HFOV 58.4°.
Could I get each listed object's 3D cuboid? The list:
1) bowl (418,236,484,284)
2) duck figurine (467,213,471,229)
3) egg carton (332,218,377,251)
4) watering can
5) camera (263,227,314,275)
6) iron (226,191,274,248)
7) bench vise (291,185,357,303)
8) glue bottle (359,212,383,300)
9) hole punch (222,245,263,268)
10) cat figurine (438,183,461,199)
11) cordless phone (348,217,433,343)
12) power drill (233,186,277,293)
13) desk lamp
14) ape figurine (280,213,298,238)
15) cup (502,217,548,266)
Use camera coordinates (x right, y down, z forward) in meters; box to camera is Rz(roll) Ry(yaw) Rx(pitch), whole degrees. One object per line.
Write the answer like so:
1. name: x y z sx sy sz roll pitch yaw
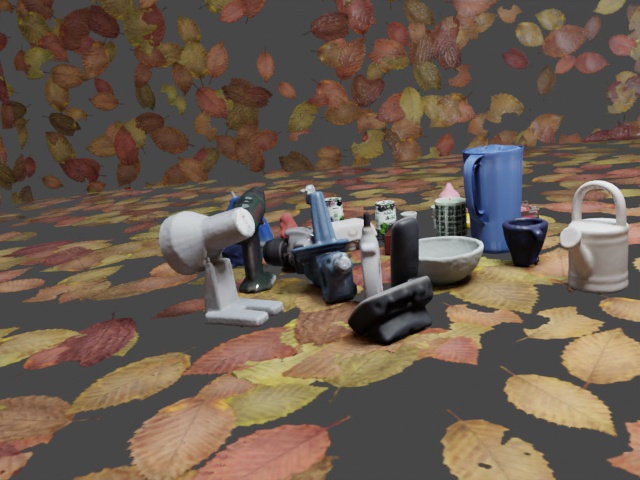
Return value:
1. bowl: 0.249 0.047 1.165 0.167 0.075 0.167 -6 14 2
2. duck figurine: 0.418 -0.078 1.570 0.105 0.086 0.077 -10 14 -13
3. egg carton: 0.068 -0.011 1.493 0.150 0.069 0.107 -11 14 -17
4. watering can: 0.494 -0.008 1.021 0.100 0.194 0.173 3 17 33
5. camera: -0.059 0.016 1.378 0.136 0.101 0.143 -1 15 22
6. iron: -0.207 -0.065 1.688 0.119 0.141 0.257 -15 16 -29
7. bench vise: 0.020 0.001 1.150 0.122 0.220 0.206 -16 17 -34
8. glue bottle: 0.095 0.032 1.089 0.037 0.173 0.078 -5 14 7
9. hole punch: -0.200 0.016 1.461 0.101 0.091 0.108 -7 14 -3
10. cat figurine: 0.386 -0.106 1.628 0.128 0.118 0.067 -12 15 -23
11. cordless phone: 0.113 0.061 0.939 0.148 0.185 0.093 -17 17 -37
12. power drill: -0.149 -0.001 1.260 0.075 0.208 0.229 -5 14 6
13. desk lamp: -0.187 0.045 1.081 0.202 0.214 0.118 0 15 25
14. ape figurine: -0.089 -0.029 1.593 0.076 0.092 0.078 -1 15 23
15. cup: 0.433 0.009 1.190 0.091 0.095 0.117 -7 14 -3
